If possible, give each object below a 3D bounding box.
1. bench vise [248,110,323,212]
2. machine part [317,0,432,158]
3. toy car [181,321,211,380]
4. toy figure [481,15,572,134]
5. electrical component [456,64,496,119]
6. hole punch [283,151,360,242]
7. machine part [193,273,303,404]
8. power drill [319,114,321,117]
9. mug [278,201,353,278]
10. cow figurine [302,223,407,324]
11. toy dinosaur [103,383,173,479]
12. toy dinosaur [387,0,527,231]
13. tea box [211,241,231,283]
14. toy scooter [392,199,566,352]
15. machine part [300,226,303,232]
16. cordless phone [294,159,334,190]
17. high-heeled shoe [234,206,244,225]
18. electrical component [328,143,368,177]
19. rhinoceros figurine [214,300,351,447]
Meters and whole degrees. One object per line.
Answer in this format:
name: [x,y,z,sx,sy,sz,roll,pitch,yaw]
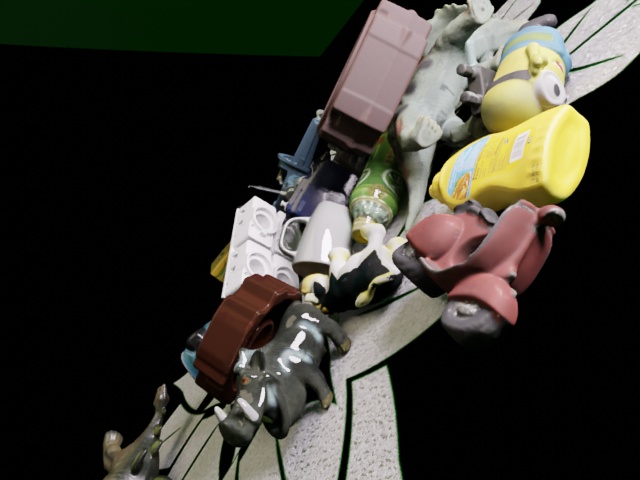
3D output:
bench vise: [-0.039,-0.165,1.162,0.223,0.129,0.240,-46,-20,-75]
machine part: [0.070,-0.227,0.784,0.201,0.087,0.201,-64,8,6]
toy car: [-0.128,0.155,0.831,0.161,0.109,0.103,-45,0,-7]
toy figure: [0.240,-0.185,0.619,0.089,0.082,0.180,-31,29,46]
electrical component: [0.200,-0.179,0.652,0.021,0.094,0.063,-15,76,50]
hole punch: [0.021,-0.058,0.858,0.142,0.115,0.092,-57,26,-7]
machine part: [-0.092,0.126,0.700,0.179,0.056,0.179,-54,-20,-30]
power drill: [0.104,-0.268,1.052,0.207,0.086,0.232,-27,11,11]
mug: [-0.002,-0.002,0.778,0.080,0.110,0.107,113,172,-64]
cow figurine: [0.036,0.058,0.675,0.167,0.068,0.098,-38,28,38]
toy dinosaur: [-0.322,0.427,0.777,0.199,0.105,0.471,-25,36,47]
toy dinosaur: [0.164,-0.193,0.761,0.405,0.131,0.192,-58,12,-10]
tea box: [-0.135,0.024,1.099,0.169,0.098,0.068,-52,17,4]
toy scooter: [0.145,0.009,0.488,0.135,0.075,0.184,-49,21,9]
machine part: [-0.036,0.004,0.997,0.084,0.039,0.139,-58,19,9]
cordless phone: [0.043,-0.119,0.977,0.184,0.088,0.147,-42,19,9]
high-heeled shoe: [-0.154,0.060,0.996,0.249,0.145,0.086,-56,18,-20]
electrical component: [0.065,-0.128,0.901,0.045,0.102,0.078,-48,-23,-8]
rhinoceros figurine: [-0.042,0.150,0.610,0.073,0.112,0.190,-28,21,47]
